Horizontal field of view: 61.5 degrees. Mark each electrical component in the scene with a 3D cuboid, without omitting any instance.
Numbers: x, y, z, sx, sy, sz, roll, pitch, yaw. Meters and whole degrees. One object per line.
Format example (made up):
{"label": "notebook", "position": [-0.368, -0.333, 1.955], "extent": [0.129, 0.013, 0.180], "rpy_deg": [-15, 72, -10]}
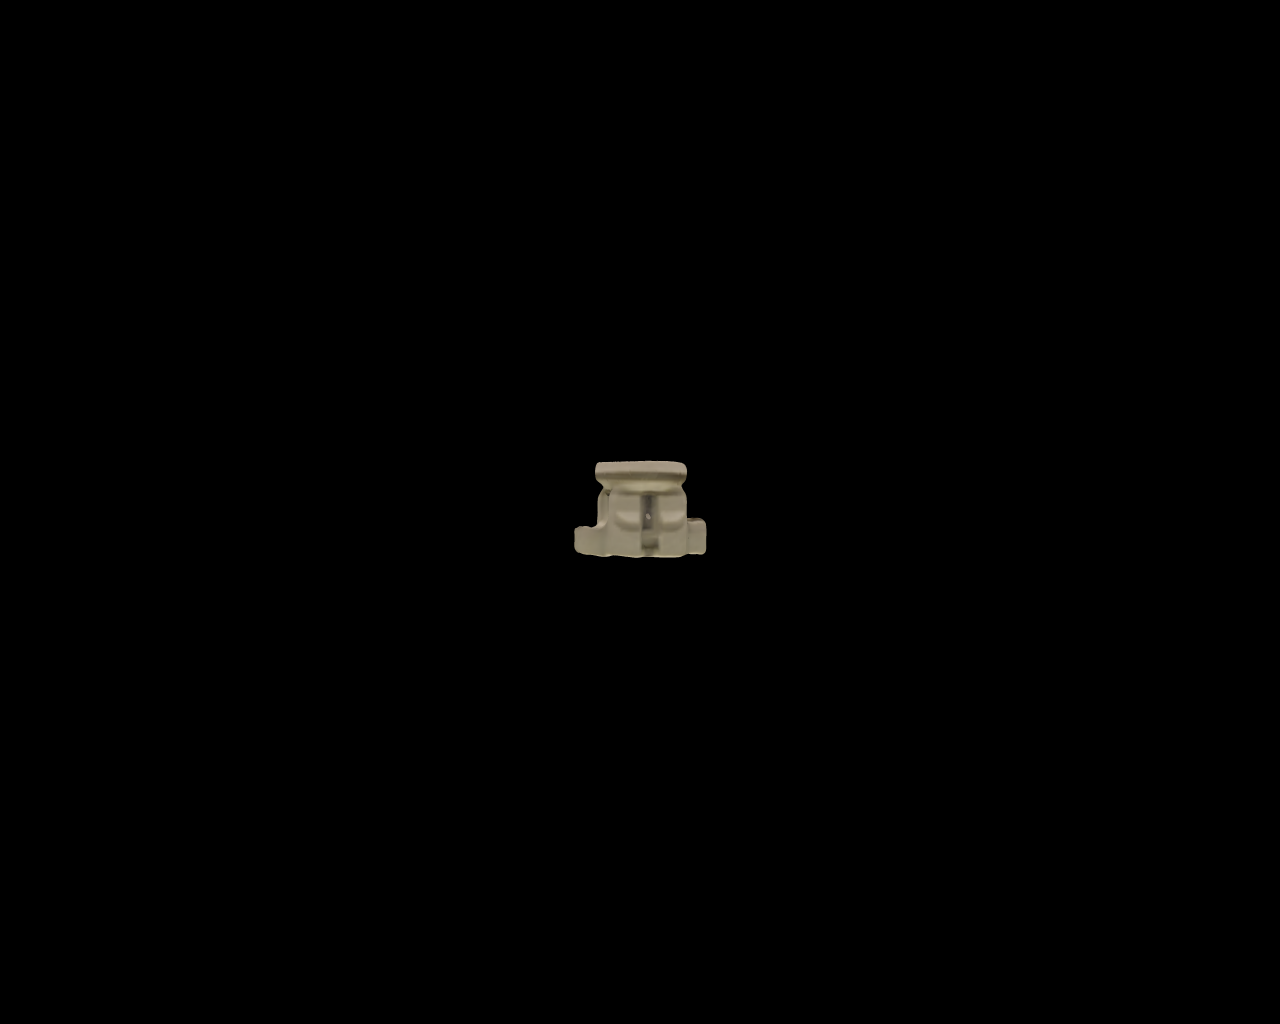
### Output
{"label": "electrical component", "position": [0.001, -0.003, 0.650], "extent": [0.078, 0.057, 0.058], "rpy_deg": [0, 0, -13]}
